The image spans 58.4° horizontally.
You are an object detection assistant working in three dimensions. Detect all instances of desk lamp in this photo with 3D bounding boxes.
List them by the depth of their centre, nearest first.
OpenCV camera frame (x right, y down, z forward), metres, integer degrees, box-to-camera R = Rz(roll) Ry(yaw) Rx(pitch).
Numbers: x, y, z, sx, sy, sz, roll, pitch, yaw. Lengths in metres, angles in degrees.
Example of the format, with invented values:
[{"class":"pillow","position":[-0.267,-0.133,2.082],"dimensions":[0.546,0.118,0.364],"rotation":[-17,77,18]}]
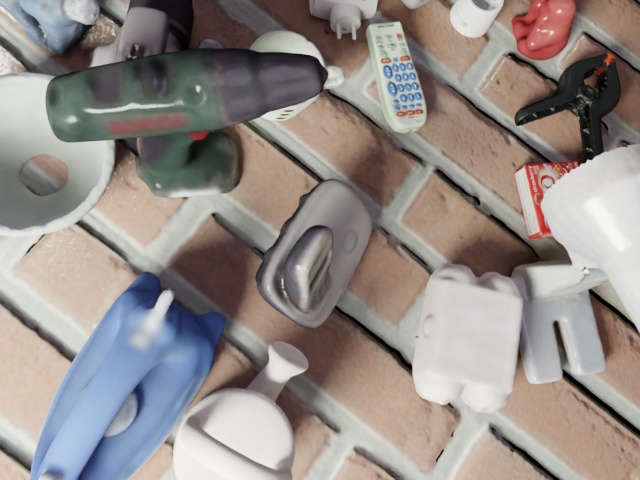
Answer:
[{"class":"desk lamp","position":[0.282,0.034,0.574],"dimensions":[0.118,0.213,0.203],"rotation":[-8,78,-12]}]

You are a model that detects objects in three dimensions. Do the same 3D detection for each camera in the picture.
[{"class":"camera","position":[-0.161,-0.209,0.612],"dimensions":[0.143,0.100,0.137],"rotation":[9,75,-8]}]

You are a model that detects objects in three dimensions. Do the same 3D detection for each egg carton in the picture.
[{"class":"egg carton","position":[0.156,0.102,0.609],"dimensions":[0.107,0.069,0.150],"rotation":[13,74,-7]}]

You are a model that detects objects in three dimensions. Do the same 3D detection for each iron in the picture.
[{"class":"iron","position":[-0.187,0.151,0.496],"dimensions":[0.118,0.141,0.258],"rotation":[30,73,-2]}]

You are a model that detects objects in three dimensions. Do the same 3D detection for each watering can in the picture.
[{"class":"watering can","position":[-0.070,0.169,0.485],"dimensions":[0.101,0.194,0.173],"rotation":[10,74,-7]}]

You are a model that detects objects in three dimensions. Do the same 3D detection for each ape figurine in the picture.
[{"class":"ape figurine","position":[0.284,-0.271,0.714],"dimensions":[0.076,0.092,0.078],"rotation":[39,73,1]}]

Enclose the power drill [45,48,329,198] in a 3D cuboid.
[{"class":"power drill","position":[-0.120,-0.109,0.539],"dimensions":[0.230,0.208,0.075],"rotation":[-6,77,-12]}]

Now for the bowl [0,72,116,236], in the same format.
[{"class":"bowl","position":[-0.284,-0.076,0.570],"dimensions":[0.167,0.074,0.167],"rotation":[3,76,-10]}]

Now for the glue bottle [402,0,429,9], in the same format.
[{"class":"glue bottle","position":[0.147,-0.346,0.665],"dimensions":[0.078,0.173,0.037],"rotation":[-36,84,-16]}]

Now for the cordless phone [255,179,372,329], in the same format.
[{"class":"cordless phone","position":[0.005,0.002,0.546],"dimensions":[0.094,0.185,0.148],"rotation":[28,73,-2]}]

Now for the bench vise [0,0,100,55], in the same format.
[{"class":"bench vise","position":[-0.310,-0.293,0.544],"dimensions":[0.207,0.219,0.121],"rotation":[12,74,-7]}]
